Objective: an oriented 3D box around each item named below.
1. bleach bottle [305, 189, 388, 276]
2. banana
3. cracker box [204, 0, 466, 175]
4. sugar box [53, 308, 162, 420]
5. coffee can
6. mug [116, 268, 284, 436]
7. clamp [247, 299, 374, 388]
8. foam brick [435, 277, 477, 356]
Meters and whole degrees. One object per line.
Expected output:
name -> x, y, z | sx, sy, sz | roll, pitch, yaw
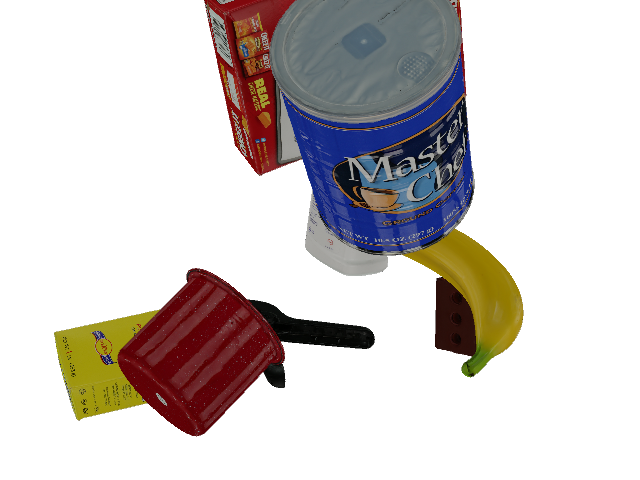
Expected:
bleach bottle -> 0.039, -0.095, 1.155 | 0.067, 0.251, 0.103 | -8, 25, -35
banana -> 0.102, 0.026, 0.801 | 0.069, 0.037, 0.198 | -9, 32, -14
cracker box -> 0.016, -0.172, 0.937 | 0.213, 0.164, 0.072 | -23, 40, -14
sugar box -> -0.154, 0.107, 1.006 | 0.176, 0.048, 0.093 | -14, 35, -16
coffee can -> 0.035, -0.070, 0.621 | 0.103, 0.102, 0.140 | 0, -31, 12
mug -> -0.093, 0.078, 0.748 | 0.081, 0.093, 0.117 | -46, 34, -23
clamp -> -0.066, 0.106, 1.213 | 0.210, 0.036, 0.164 | 16, 22, 30
foam brick -> 0.154, 0.075, 1.108 | 0.053, 0.078, 0.051 | 10, 17, 40
